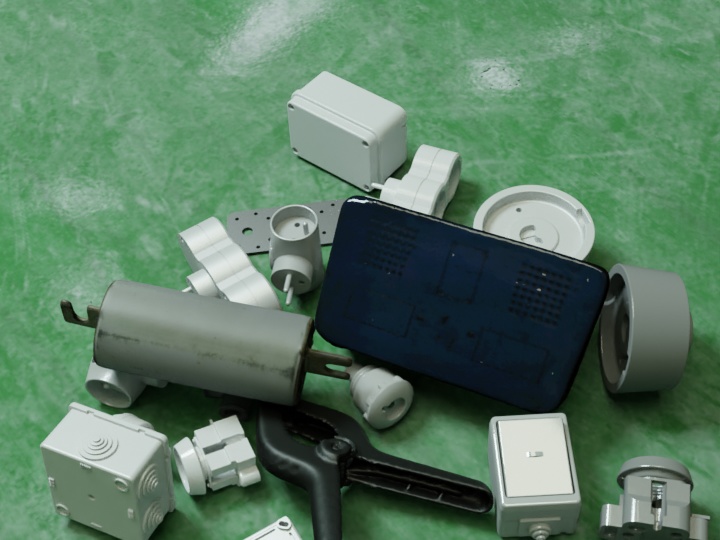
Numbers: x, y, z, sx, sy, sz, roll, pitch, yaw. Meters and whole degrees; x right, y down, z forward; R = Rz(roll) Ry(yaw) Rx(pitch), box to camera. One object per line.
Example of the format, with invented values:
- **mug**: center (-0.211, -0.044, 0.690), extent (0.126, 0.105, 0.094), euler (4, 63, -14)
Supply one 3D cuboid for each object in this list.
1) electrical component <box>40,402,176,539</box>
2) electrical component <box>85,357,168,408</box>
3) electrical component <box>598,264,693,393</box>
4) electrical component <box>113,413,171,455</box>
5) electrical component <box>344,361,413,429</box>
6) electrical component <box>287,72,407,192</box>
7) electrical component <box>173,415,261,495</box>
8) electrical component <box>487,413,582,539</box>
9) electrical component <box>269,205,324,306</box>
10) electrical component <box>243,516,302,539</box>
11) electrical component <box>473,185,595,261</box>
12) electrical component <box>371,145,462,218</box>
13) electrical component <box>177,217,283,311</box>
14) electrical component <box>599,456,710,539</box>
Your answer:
- **electrical component**: center (-0.197, 0.161, 0.841), extent (0.100, 0.099, 0.048), euler (16, 41, 17)
- **electrical component**: center (-0.188, 0.080, 0.940), extent (0.079, 0.044, 0.077), euler (11, 52, 13)
- **electrical component**: center (0.242, 0.050, 0.897), extent (0.060, 0.108, 0.108), euler (3, 51, -1)
- **electrical component**: center (-0.182, 0.142, 0.890), extent (0.061, 0.035, 0.035), euler (17, 53, 32)
- **electrical component**: center (0.011, 0.100, 0.911), extent (0.048, 0.048, 0.062), euler (-33, 47, -21)
- **electrical component**: center (-0.014, -0.139, 1.084), extent (0.113, 0.078, 0.057), euler (29, 56, 25)
- **electrical component**: center (-0.119, 0.154, 0.876), extent (0.055, 0.048, 0.066), euler (-17, 52, -19)
- **electrical component**: center (0.136, 0.164, 0.839), extent (0.062, 0.061, 0.096), euler (-3, 51, 1)
- **electrical component**: center (-0.060, -0.005, 0.979), extent (0.044, 0.077, 0.079), euler (4, 51, 7)
- **electrical component**: center (-0.077, 0.239, 0.792), extent (0.096, 0.061, 0.061), euler (-26, 54, -16)
- **electrical component**: center (0.157, -0.018, 0.985), extent (0.108, 0.060, 0.108), euler (-2, 51, 2)
- **electrical component**: center (0.042, -0.067, 1.038), extent (0.074, 0.052, 0.138), euler (16, 54, 16)
- **electrical component**: center (-0.134, 0.014, 0.982), extent (0.074, 0.052, 0.138), euler (-29, 51, -17)
- **electrical component**: center (0.225, 0.179, 0.823), extent (0.078, 0.058, 0.057), euler (7, 55, 9)
